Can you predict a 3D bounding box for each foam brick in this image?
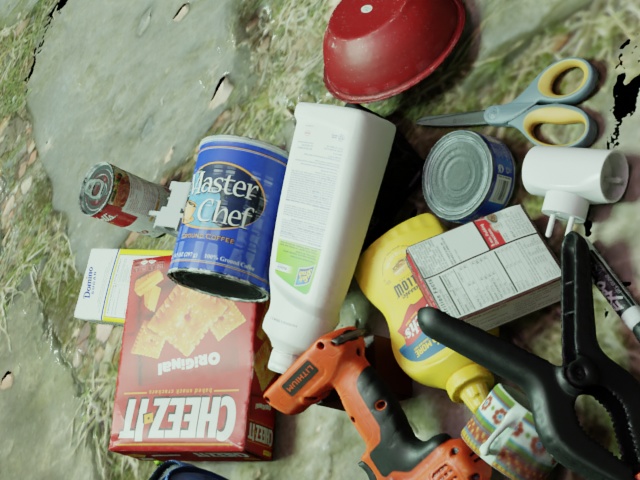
[{"bbox_3d":[0.040,0.126,0.992,0.078,0.051,0.053,-22,60,37],"label":"foam brick"}]

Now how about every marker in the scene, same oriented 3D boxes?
[{"bbox_3d":[0.238,0.045,0.851,0.020,0.020,0.121,-47,47,21],"label":"marker"}]

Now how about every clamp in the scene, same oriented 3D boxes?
[{"bbox_3d":[0.194,0.098,0.815,0.210,0.164,0.036,52,155,12],"label":"clamp"}]

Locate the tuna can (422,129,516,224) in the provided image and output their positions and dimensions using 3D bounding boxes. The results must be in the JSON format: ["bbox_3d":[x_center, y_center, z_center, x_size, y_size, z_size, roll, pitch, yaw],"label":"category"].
[{"bbox_3d":[0.135,-0.057,0.974,0.086,0.033,0.086,-11,75,46],"label":"tuna can"}]

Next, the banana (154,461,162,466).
[{"bbox_3d":[-0.166,0.150,1.203,0.070,0.037,0.198,18,89,28],"label":"banana"}]

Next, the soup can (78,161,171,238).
[{"bbox_3d":[-0.232,-0.047,1.295,0.069,0.102,0.068,-19,61,39],"label":"soup can"}]

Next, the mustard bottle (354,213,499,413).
[{"bbox_3d":[0.104,0.072,0.944,0.096,0.058,0.192,-35,52,13],"label":"mustard bottle"}]

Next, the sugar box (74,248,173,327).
[{"bbox_3d":[-0.224,0.059,1.288,0.177,0.048,0.093,1,74,49],"label":"sugar box"}]

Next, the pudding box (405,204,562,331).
[{"bbox_3d":[0.140,0.028,0.902,0.113,0.039,0.090,-22,53,-2],"label":"pudding box"}]

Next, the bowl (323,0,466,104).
[{"bbox_3d":[0.061,-0.214,1.067,0.162,0.055,0.162,-22,43,21],"label":"bowl"}]

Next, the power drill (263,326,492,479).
[{"bbox_3d":[0.035,0.184,0.928,0.188,0.057,0.185,50,119,16],"label":"power drill"}]

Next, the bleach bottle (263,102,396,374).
[{"bbox_3d":[-0.007,0.001,1.001,0.103,0.068,0.251,15,89,47],"label":"bleach bottle"}]

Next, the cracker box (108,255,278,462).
[{"bbox_3d":[-0.127,0.120,1.117,0.164,0.072,0.213,-5,68,25],"label":"cracker box"}]

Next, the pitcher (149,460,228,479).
[{"bbox_3d":[-0.148,0.333,0.983,0.243,0.145,0.149,-56,-1,9],"label":"pitcher"}]

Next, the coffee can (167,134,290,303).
[{"bbox_3d":[-0.084,-0.020,1.049,0.103,0.102,0.140,-3,69,44],"label":"coffee can"}]

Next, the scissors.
[{"bbox_3d":[0.176,-0.131,0.986,0.202,0.016,0.096,24,92,47],"label":"scissors"}]
